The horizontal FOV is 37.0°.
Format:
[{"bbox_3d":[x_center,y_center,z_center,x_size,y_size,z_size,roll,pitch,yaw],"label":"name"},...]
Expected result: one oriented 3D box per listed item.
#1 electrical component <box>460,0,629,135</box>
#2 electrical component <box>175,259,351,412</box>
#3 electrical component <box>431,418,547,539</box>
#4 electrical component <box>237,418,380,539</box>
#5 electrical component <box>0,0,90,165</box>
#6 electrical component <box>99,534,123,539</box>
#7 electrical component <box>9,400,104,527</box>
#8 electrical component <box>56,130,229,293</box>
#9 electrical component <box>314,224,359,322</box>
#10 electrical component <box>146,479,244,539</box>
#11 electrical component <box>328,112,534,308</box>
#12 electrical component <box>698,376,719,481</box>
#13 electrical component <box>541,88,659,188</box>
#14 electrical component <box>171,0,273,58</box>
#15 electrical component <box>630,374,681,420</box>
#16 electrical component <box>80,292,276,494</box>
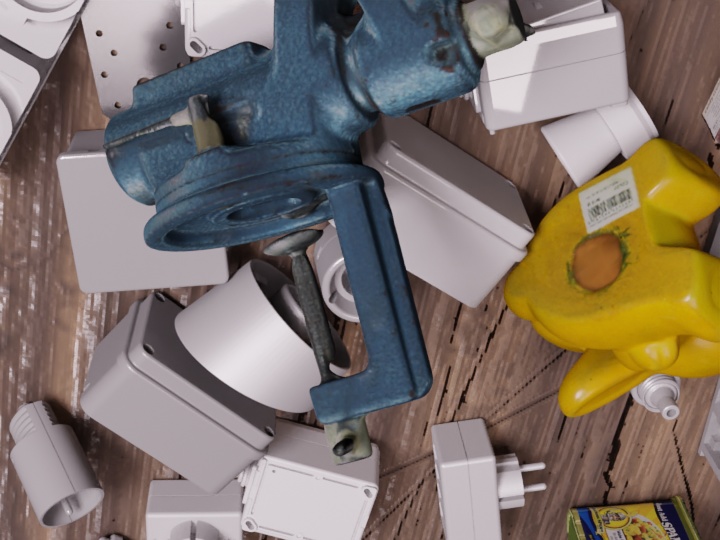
[{"bbox_3d":[0.095,-0.121,0.605,0.096,0.061,0.061,-12,118,1],"label":"electrical component"},{"bbox_3d":[-0.055,0.043,0.660,0.064,0.099,0.099,-42,114,10],"label":"electrical component"},{"bbox_3d":[0.094,0.150,0.757,0.076,0.047,0.083,-8,118,-1],"label":"electrical component"},{"bbox_3d":[-0.039,0.144,0.738,0.096,0.061,0.061,16,114,-5],"label":"electrical component"},{"bbox_3d":[-0.208,-0.139,0.566,0.105,0.060,0.186,29,113,-17],"label":"electrical component"},{"bbox_3d":[-0.184,0.265,0.759,0.056,0.108,0.108,27,112,-21],"label":"electrical component"},{"bbox_3d":[-0.204,0.122,0.704,0.043,0.081,0.043,-27,153,-15],"label":"electrical component"},{"bbox_3d":[-0.125,-0.038,0.637,0.100,0.048,0.099,-4,118,-3],"label":"electrical component"},{"bbox_3d":[0.000,0.000,0.669,0.055,0.047,0.055,-2,118,-4],"label":"electrical component"},{"bbox_3d":[-0.114,0.186,0.741,0.066,0.076,0.047,1,118,-5],"label":"electrical component"},{"bbox_3d":[0.040,-0.040,0.634,0.113,0.078,0.057,30,114,-19],"label":"electrical component"},{"bbox_3d":[0.347,0.105,0.748,0.186,0.060,0.105,2,118,-6],"label":"electrical component"},{"bbox_3d":[0.143,-0.081,0.640,0.055,0.045,0.045,-33,116,12],"label":"electrical component"},{"bbox_3d":[-0.057,-0.151,0.579,0.096,0.061,0.061,3,118,-2],"label":"electrical component"},{"bbox_3d":[0.198,0.078,0.719,0.035,0.061,0.035,-2,118,-4],"label":"electrical component"},{"bbox_3d":[-0.111,0.077,0.683,0.113,0.078,0.057,38,111,-22],"label":"electrical component"}]
